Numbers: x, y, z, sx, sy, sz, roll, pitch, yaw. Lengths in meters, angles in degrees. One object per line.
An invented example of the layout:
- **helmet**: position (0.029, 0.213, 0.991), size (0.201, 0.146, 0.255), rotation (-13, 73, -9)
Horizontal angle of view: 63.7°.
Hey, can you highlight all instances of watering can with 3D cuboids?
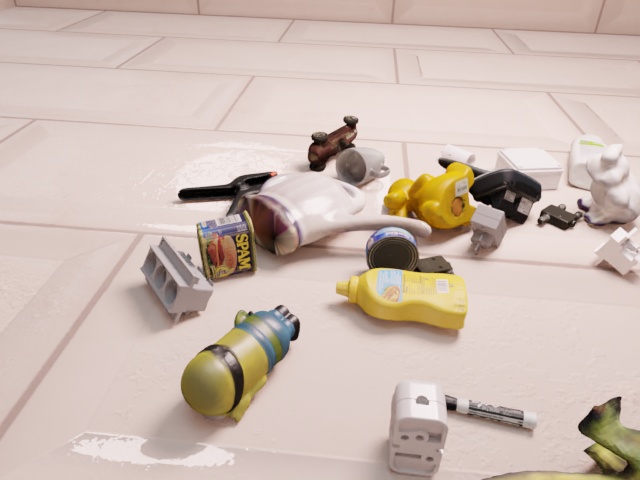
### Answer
- **watering can**: position (0.003, -0.046, 0.917), size (0.227, 0.102, 0.351), rotation (-29, 40, -36)

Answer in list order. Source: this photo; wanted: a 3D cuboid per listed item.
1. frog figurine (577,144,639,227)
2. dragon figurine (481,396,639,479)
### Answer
- **frog figurine**: position (0.576, -0.113, 1.002), size (0.123, 0.156, 0.140), rotation (21, 38, 24)
- **dragon figurine**: position (0.354, 0.272, 0.472), size (0.412, 0.119, 0.248), rotation (-13, 44, -20)
